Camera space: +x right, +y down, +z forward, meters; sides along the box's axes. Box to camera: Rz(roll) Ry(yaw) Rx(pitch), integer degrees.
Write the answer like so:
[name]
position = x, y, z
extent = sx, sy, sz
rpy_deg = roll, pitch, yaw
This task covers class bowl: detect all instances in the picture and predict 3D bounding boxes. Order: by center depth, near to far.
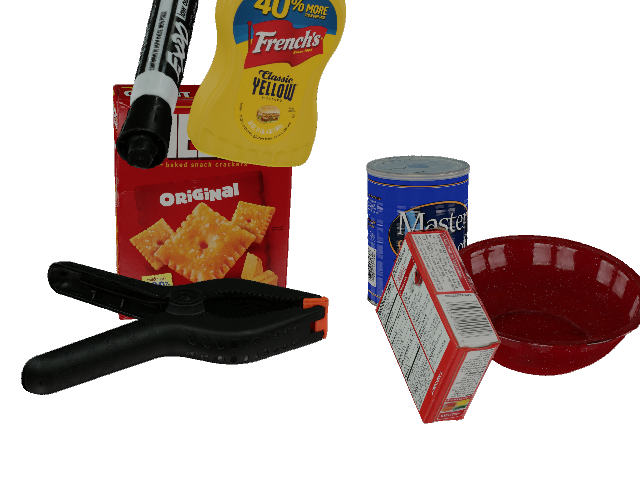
[bowl]
position = 0.171, 0.057, 0.836
extent = 0.162, 0.055, 0.162
rpy_deg = 0, 30, 0

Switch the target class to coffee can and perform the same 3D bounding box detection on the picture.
[coffee can]
position = 0.098, -0.008, 1.077
extent = 0.103, 0.140, 0.103
rpy_deg = -1, 14, 0

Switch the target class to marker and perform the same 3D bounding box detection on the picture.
[marker]
position = -0.062, -0.070, 0.419
extent = 0.020, 0.020, 0.121
rpy_deg = 0, 44, 2

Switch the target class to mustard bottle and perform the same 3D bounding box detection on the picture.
[mustard bottle]
position = -0.032, -0.152, 0.789
extent = 0.096, 0.192, 0.058
rpy_deg = 7, 24, -22

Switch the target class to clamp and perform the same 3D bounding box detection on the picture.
[clamp]
position = -0.101, 0.051, 0.750
extent = 0.209, 0.036, 0.165
rpy_deg = -3, 25, -14

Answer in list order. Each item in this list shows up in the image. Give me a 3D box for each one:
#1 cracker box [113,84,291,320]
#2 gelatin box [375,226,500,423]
[cracker box]
position = -0.112, -0.036, 1.009
extent = 0.164, 0.214, 0.072
rpy_deg = -2, 20, -13
[gelatin box]
position = 0.067, 0.049, 0.619
extent = 0.030, 0.089, 0.073
rpy_deg = -4, -42, -19
